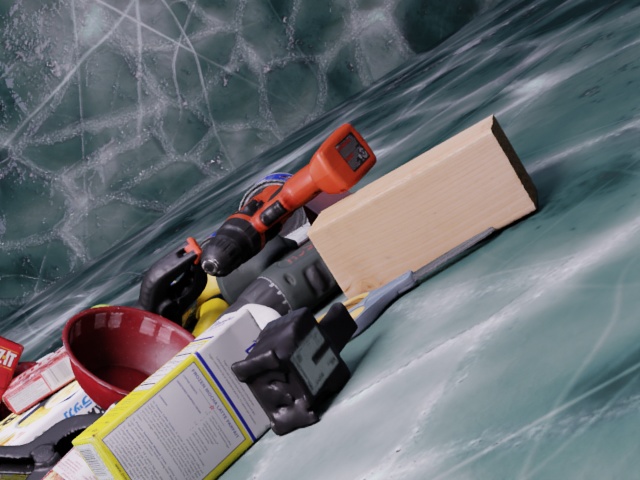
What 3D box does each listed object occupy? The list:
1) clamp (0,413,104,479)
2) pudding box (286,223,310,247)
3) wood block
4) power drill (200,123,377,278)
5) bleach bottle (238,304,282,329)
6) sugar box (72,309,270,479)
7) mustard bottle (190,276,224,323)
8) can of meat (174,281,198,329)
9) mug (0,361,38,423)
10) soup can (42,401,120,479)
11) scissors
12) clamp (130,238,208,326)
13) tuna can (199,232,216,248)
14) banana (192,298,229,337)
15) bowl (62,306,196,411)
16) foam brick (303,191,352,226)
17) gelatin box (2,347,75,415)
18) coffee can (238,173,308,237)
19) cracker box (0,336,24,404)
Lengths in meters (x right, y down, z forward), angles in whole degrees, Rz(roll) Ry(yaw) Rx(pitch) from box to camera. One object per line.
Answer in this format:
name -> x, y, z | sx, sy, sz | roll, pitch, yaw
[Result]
clamp -> -0.260, 0.223, 1.009 | 0.209, 0.036, 0.165 | -17, 35, -13
pudding box -> -0.009, 0.002, 1.392 | 0.090, 0.039, 0.114 | -34, 9, -10
wood block -> 0.103, -0.030, 1.063 | 0.206, 0.091, 0.090 | -29, 9, 18
power drill -> -0.037, -0.042, 1.171 | 0.188, 0.057, 0.184 | -33, 10, 35
bleach bottle -> -0.134, 0.159, 0.970 | 0.250, 0.068, 0.103 | -38, 15, -18
sugar box -> -0.102, 0.143, 0.862 | 0.176, 0.093, 0.048 | -39, 13, -37
mustard bottle -> -0.138, 0.061, 1.419 | 0.192, 0.058, 0.096 | -27, -12, 23
can of meat -> -0.203, 0.109, 1.332 | 0.102, 0.057, 0.083 | -60, -8, 30
mug -> -0.373, 0.217, 1.351 | 0.117, 0.093, 0.082 | -62, 21, -6
soup can -> -0.179, 0.192, 0.879 | 0.102, 0.068, 0.069 | -48, 15, -21
scissors -> 0.072, 0.049, 0.997 | 0.202, 0.016, 0.096 | -29, 12, 20
clamp -> -0.172, 0.074, 1.214 | 0.172, 0.039, 0.120 | -49, -31, 18
tuna can -> -0.131, 0.030, 1.480 | 0.086, 0.086, 0.033 | -28, 8, 23
banana -> -0.137, 0.102, 1.298 | 0.070, 0.037, 0.197 | -31, 10, 9
bowl -> -0.194, 0.136, 1.108 | 0.162, 0.162, 0.055 | -56, -11, -65
foam brick -> 0.025, -0.025, 1.296 | 0.053, 0.051, 0.078 | -35, 41, -15
gelatin box -> -0.310, 0.155, 1.205 | 0.089, 0.030, 0.073 | -32, 10, -2
coffee can -> -0.059, -0.041, 1.519 | 0.103, 0.103, 0.140 | -31, 5, 5
cracker box -> -0.446, 0.221, 1.300 | 0.164, 0.072, 0.213 | -14, 53, 59
